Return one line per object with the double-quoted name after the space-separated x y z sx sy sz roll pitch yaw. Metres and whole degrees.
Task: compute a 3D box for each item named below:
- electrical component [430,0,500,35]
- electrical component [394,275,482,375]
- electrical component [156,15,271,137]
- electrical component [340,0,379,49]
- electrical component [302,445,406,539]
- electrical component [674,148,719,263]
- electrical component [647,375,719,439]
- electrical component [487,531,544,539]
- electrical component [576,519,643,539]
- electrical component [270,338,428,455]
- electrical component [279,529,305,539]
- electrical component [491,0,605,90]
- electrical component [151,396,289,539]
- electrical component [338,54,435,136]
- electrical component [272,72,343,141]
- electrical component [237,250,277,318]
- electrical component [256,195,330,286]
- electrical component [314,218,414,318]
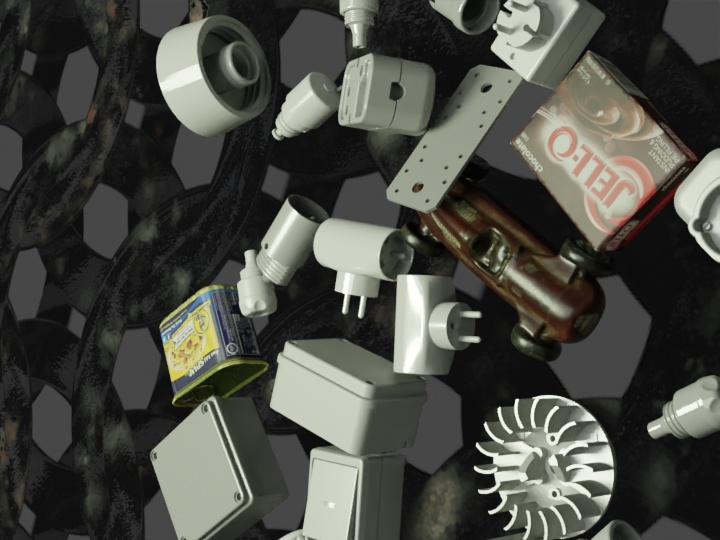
0.081 -0.212 0.848 0.046 0.040 0.040 45 116 43 "electrical component"
0.063 0.043 0.839 0.079 0.044 0.077 0 87 43 "electrical component"
-0.128 -0.183 0.998 0.060 0.108 0.108 -14 77 35 "electrical component"
-0.001 -0.222 0.928 0.035 0.035 0.061 -3 86 43 "electrical component"
-0.006 0.182 0.881 0.062 0.061 0.096 3 88 43 "electrical component"
0.245 -0.029 0.665 0.053 0.059 0.095 -54 54 26 "electrical component"
0.215 0.094 0.700 0.061 0.035 0.035 -36 63 38 "electrical component"
0.127 0.274 0.718 0.060 0.105 0.186 -52 55 27 "electrical component"
0.164 0.201 0.732 0.055 0.045 0.045 -40 61 34 "electrical component"
-0.010 0.100 0.880 0.113 0.078 0.057 23 105 42 "electrical component"
-0.049 0.258 0.927 0.048 0.048 0.062 -45 65 31 "electrical component"
0.125 -0.176 0.778 0.047 0.077 0.065 50 119 34 "electrical component"
-0.132 0.189 1.002 0.109 0.056 0.108 -43 59 32 "electrical component"
0.023 -0.139 0.864 0.095 0.059 0.053 -158 76 -75 "electrical component"
-0.050 -0.143 0.964 0.078 0.040 0.040 -37 63 35 "electrical component"
-0.097 0.012 0.999 0.035 0.035 0.061 -25 68 39 "electrical component"
-0.065 -0.022 0.965 0.043 0.043 0.081 50 119 34 "electrical component"
0.000 0.000 0.902 0.077 0.043 0.079 12 95 43 "electrical component"
